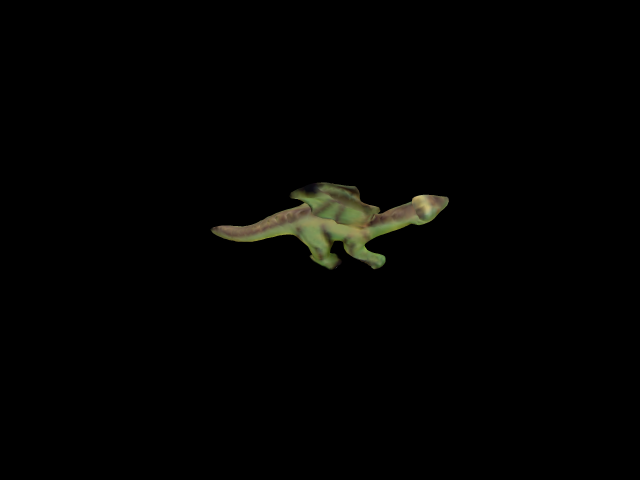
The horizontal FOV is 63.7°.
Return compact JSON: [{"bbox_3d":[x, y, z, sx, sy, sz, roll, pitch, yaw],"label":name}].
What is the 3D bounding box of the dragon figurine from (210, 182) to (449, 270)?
[{"bbox_3d":[0.003,-0.043,0.850,0.410,0.124,0.238,0,-23,0],"label":"dragon figurine"}]
